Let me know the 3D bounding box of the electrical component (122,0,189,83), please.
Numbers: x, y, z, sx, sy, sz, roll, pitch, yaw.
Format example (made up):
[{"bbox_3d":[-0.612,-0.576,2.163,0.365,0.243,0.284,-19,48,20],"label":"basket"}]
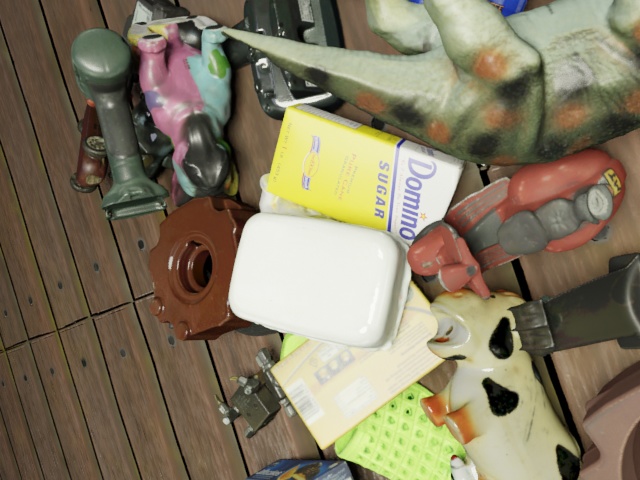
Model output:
[{"bbox_3d":[-0.232,-0.275,0.741,0.075,0.048,0.119,39,122,27],"label":"electrical component"}]

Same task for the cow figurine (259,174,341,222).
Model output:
[{"bbox_3d":[-0.002,0.000,0.600,0.167,0.068,0.098,44,140,27],"label":"cow figurine"}]

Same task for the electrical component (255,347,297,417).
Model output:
[{"bbox_3d":[-0.055,0.186,0.699,0.094,0.021,0.063,59,162,12],"label":"electrical component"}]

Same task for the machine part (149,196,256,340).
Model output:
[{"bbox_3d":[-0.137,0.034,0.648,0.180,0.056,0.179,-6,79,35],"label":"machine part"}]

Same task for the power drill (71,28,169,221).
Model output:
[{"bbox_3d":[-0.240,-0.132,0.645,0.232,0.086,0.207,162,100,-70],"label":"power drill"}]

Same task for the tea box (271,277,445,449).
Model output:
[{"bbox_3d":[0.048,0.117,0.541,0.169,0.068,0.098,-37,74,6],"label":"tea box"}]

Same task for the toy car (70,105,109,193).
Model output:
[{"bbox_3d":[-0.345,-0.159,0.828,0.089,0.053,0.202,-56,35,36],"label":"toy car"}]

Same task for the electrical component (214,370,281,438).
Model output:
[{"bbox_3d":[-0.102,0.228,0.751,0.078,0.045,0.102,54,128,18],"label":"electrical component"}]

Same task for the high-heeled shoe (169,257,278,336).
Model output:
[{"bbox_3d":[-0.118,0.050,0.729,0.249,0.086,0.145,-5,66,23],"label":"high-heeled shoe"}]

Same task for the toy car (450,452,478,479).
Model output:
[{"bbox_3d":[0.185,0.283,0.503,0.073,0.056,0.201,-20,87,-1],"label":"toy car"}]

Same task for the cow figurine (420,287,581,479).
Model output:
[{"bbox_3d":[0.154,0.126,0.451,0.194,0.127,0.085,60,164,-5],"label":"cow figurine"}]

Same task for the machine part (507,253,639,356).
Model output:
[{"bbox_3d":[0.211,0.053,0.405,0.039,0.139,0.084,-149,52,-70],"label":"machine part"}]

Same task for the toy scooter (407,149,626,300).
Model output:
[{"bbox_3d":[0.146,-0.007,0.414,0.184,0.135,0.075,-27,95,24],"label":"toy scooter"}]

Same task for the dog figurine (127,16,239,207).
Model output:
[{"bbox_3d":[-0.163,-0.154,0.673,0.192,0.108,0.219,-133,34,-53],"label":"dog figurine"}]

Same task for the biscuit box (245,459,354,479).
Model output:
[{"bbox_3d":[-0.026,0.311,0.662,0.202,0.063,0.059,-38,74,56],"label":"biscuit box"}]

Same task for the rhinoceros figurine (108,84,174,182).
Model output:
[{"bbox_3d":[-0.246,-0.141,0.774,0.190,0.073,0.112,-52,57,36],"label":"rhinoceros figurine"}]

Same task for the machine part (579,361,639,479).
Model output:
[{"bbox_3d":[0.311,0.164,0.372,0.201,0.087,0.201,52,125,18],"label":"machine part"}]

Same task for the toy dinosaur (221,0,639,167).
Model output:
[{"bbox_3d":[0.147,-0.112,0.351,0.405,0.131,0.192,-9,110,24],"label":"toy dinosaur"}]

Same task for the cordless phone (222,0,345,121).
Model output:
[{"bbox_3d":[-0.059,-0.202,0.609,0.184,0.089,0.146,-4,99,51],"label":"cordless phone"}]
